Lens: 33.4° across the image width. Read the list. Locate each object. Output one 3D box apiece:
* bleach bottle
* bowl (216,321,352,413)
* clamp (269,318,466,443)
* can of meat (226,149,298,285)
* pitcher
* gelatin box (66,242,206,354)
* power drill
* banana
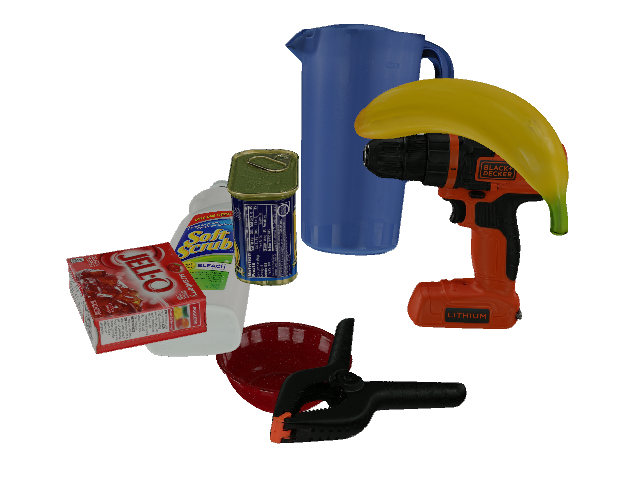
[{"bbox_3d":[-0.123,0.016,1.130,0.102,0.068,0.251,-2,36,2],"label":"bleach bottle"},{"bbox_3d":[-0.044,0.159,1.273,0.162,0.055,0.162,2,25,-1],"label":"bowl"},{"bbox_3d":[0.035,0.151,1.051,0.165,0.036,0.209,24,31,27],"label":"clamp"},{"bbox_3d":[-0.046,-0.020,0.893,0.057,0.084,0.102,-1,25,-1],"label":"can of meat"},{"bbox_3d":[0.049,-0.111,1.160,0.149,0.243,0.144,8,11,26],"label":"pitcher"},{"bbox_3d":[-0.122,0.035,0.702,0.073,0.030,0.089,-10,28,-20],"label":"gelatin box"},{"bbox_3d":[0.126,-0.011,0.988,0.184,0.188,0.057,3,26,-1],"label":"power drill"},{"bbox_3d":[0.094,-0.072,0.702,0.037,0.070,0.198,17,12,-44],"label":"banana"}]
